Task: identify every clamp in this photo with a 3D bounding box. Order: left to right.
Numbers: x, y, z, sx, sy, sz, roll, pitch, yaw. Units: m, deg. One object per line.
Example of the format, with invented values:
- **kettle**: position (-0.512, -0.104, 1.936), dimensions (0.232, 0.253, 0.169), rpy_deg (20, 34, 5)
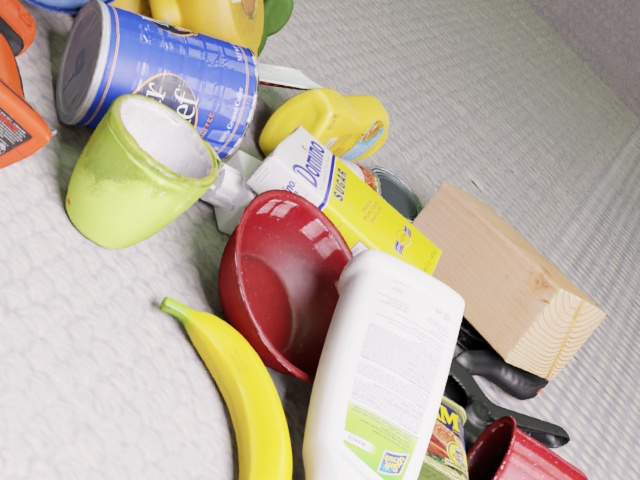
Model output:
- **clamp**: position (0.142, 0.163, 0.973), dimensions (0.210, 0.036, 0.164), rpy_deg (46, 34, 5)
- **clamp**: position (0.172, 0.123, 1.081), dimensions (0.171, 0.039, 0.120), rpy_deg (32, 25, -21)

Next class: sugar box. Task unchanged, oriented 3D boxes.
- **sugar box**: position (0.024, -0.020, 0.942), dimensions (0.176, 0.048, 0.093), rpy_deg (44, 26, -4)

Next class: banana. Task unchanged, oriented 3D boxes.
- **banana**: position (-0.056, 0.123, 0.749), dimensions (0.069, 0.037, 0.198), rpy_deg (-1, 48, -33)

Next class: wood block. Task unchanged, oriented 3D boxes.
- **wood block**: position (0.183, 0.039, 1.105), dimensions (0.090, 0.091, 0.206), rpy_deg (25, 17, -42)

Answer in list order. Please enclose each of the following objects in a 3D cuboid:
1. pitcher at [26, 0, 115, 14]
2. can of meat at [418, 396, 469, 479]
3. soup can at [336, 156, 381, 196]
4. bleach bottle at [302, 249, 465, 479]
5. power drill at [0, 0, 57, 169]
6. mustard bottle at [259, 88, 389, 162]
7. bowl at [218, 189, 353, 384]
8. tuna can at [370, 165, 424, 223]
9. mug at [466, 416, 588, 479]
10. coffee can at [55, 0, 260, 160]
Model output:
- **pitcher**: position (-0.244, -0.294, 0.950), dimensions (0.149, 0.145, 0.243), rpy_deg (27, 15, -28)
- **can of meat**: position (0.071, 0.162, 0.855), dimensions (0.102, 0.058, 0.084), rpy_deg (34, 30, -20)
- **soup can**: position (0.002, -0.053, 1.057), dimensions (0.102, 0.069, 0.068), rpy_deg (18, 37, -43)
- **bleach bottle**: position (0.030, 0.129, 0.764), dimensions (0.102, 0.068, 0.250), rpy_deg (27, 51, -6)
- **power drill**: position (-0.262, -0.156, 0.770), dimensions (0.184, 0.057, 0.188), rpy_deg (48, 17, -52)
- **mustard bottle**: position (0.021, -0.118, 1.148), dimensions (0.058, 0.096, 0.191), rpy_deg (57, 27, 15)
- **bowl**: position (-0.030, 0.044, 0.846), dimensions (0.161, 0.055, 0.162), rpy_deg (31, 47, -42)
- **tuna can**: position (0.076, -0.040, 1.189), dimensions (0.086, 0.034, 0.086), rpy_deg (35, 27, -21)
- **mug**: position (0.156, 0.213, 0.859), dimensions (0.081, 0.117, 0.093), rpy_deg (33, -18, -4)
- **coffee can**: position (-0.136, -0.131, 0.892), dimensions (0.140, 0.103, 0.103), rpy_deg (12, 39, -30)
